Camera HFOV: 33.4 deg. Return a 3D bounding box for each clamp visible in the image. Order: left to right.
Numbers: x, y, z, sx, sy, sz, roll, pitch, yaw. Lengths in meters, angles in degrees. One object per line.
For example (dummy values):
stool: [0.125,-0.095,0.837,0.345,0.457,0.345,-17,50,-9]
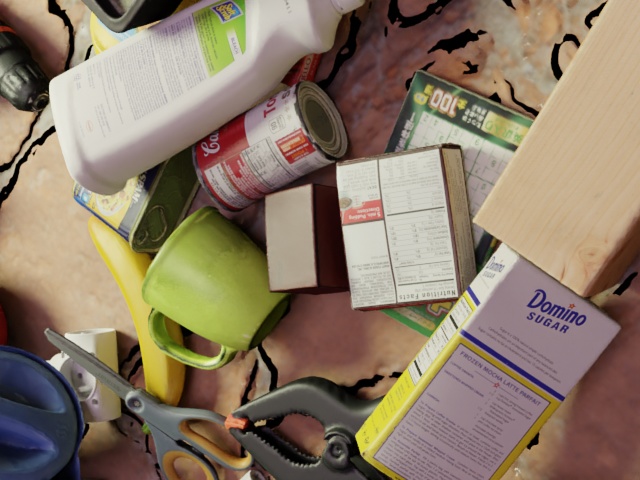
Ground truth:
clamp: [0.024,0.169,0.821,0.210,0.036,0.164,2,93,25]

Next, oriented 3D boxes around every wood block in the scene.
wood block: [0.200,-0.075,0.681,0.091,0.090,0.206,37,110,22]

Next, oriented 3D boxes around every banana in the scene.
banana: [-0.152,0.067,0.911,0.070,0.037,0.198,-16,85,27]

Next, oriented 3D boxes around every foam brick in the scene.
foam brick: [-0.005,0.001,0.810,0.053,0.051,0.078,-9,81,42]

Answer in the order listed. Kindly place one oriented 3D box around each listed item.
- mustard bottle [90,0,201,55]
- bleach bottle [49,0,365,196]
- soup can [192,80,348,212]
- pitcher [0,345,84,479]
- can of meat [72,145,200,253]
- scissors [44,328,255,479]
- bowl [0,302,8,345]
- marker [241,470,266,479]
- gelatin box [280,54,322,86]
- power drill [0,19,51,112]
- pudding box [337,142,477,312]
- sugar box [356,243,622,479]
mustard bottle: [-0.137,-0.193,0.874,0.096,0.058,0.192,40,110,21]
bleach bottle: [-0.080,-0.128,0.800,0.251,0.068,0.102,-23,73,18]
soup can: [-0.038,-0.071,0.823,0.102,0.068,0.068,-25,81,27]
pitcher: [-0.319,0.202,0.934,0.243,0.144,0.149,-50,46,38]
can of meat: [-0.152,-0.053,0.893,0.084,0.057,0.102,35,108,25]
scissors: [-0.150,0.153,0.892,0.202,0.016,0.096,24,116,6]
bowl: [-0.348,0.088,1.009,0.162,0.055,0.162,2,94,29]
marker: [-0.090,0.234,0.897,0.121,0.020,0.020,-44,73,23]
gelatin box: [-0.037,-0.166,0.838,0.089,0.030,0.073,27,105,25]
power drill: [-0.344,-0.127,0.975,0.188,0.057,0.185,-48,63,7]
pudding box: [0.062,-0.008,0.772,0.090,0.039,0.113,-8,90,29]
sugar box: [0.112,0.098,0.730,0.093,0.048,0.176,34,98,-13]
